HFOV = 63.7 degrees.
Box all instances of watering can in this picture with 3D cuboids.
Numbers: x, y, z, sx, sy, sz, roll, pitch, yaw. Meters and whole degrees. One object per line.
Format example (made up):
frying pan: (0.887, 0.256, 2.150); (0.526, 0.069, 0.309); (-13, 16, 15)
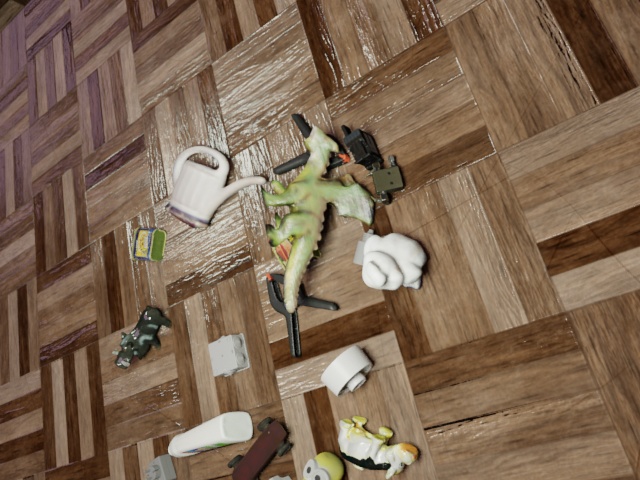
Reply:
watering can: (-0.304, -0.134, 1.411); (0.351, 0.103, 0.224); (25, 95, 35)

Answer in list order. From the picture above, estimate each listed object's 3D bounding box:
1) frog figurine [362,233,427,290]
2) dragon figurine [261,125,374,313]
frog figurine: (0.140, 0.041, 1.045); (0.121, 0.158, 0.139); (-51, 58, 13)
dragon figurine: (0.004, -0.059, 1.166); (0.242, 0.121, 0.414); (-12, 78, 5)
